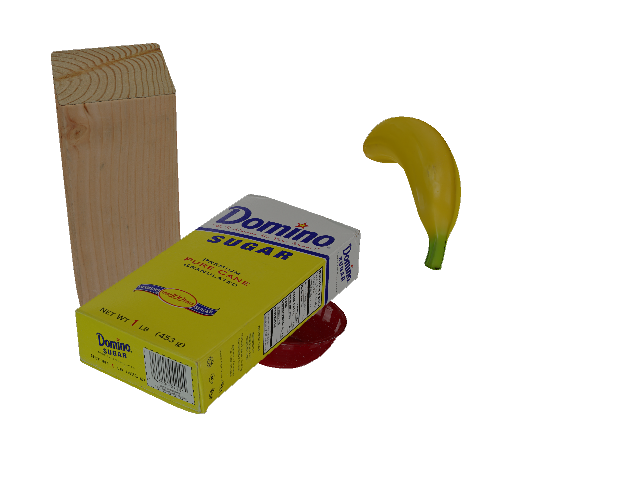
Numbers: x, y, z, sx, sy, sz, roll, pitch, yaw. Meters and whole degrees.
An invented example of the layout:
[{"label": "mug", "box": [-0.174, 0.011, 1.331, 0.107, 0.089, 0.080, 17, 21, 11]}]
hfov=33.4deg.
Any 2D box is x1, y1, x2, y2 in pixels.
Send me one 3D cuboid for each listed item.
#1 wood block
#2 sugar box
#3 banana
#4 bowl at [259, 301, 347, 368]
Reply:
[{"label": "wood block", "box": [-0.170, -0.051, 0.900, 0.090, 0.206, 0.090, -7, 38, -14]}, {"label": "sugar box", "box": [-0.058, 0.032, 0.668, 0.093, 0.048, 0.176, 20, 38, 26]}, {"label": "banana", "box": [0.067, -0.056, 0.801, 0.037, 0.070, 0.198, 24, 22, -21]}, {"label": "bowl", "box": [-0.049, 0.116, 1.348, 0.162, 0.055, 0.162, 5, 22, -2]}]
